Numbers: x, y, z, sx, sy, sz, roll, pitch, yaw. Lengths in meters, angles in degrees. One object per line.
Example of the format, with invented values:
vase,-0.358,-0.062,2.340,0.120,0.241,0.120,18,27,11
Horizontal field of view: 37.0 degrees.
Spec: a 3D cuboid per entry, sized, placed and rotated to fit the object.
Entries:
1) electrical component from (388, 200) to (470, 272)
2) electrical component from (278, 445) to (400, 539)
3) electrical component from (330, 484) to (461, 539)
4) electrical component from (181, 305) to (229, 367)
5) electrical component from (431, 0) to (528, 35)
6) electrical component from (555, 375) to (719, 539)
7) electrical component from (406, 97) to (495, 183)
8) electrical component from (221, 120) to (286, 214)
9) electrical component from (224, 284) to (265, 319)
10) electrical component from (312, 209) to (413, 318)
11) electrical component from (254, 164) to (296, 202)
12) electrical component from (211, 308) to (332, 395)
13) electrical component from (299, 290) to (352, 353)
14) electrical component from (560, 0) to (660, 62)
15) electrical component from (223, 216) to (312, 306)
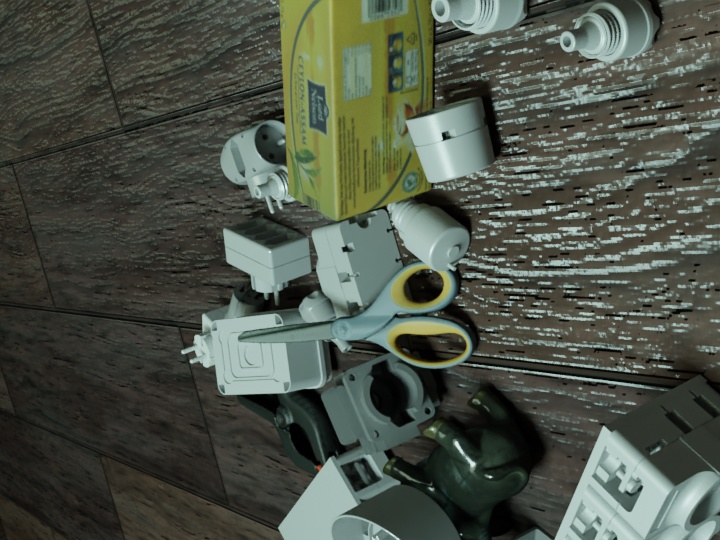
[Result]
electrical component,0.049,-0.031,0.826,0.078,0.040,0.040,41,138,39
electrical component,-0.006,0.253,1.051,0.105,0.060,0.186,58,147,20
electrical component,0.031,0.219,0.842,0.099,0.064,0.099,28,132,36
electrical component,-0.156,0.082,1.171,0.066,0.077,0.047,39,137,40
electrical component,0.075,-0.172,0.688,0.043,0.062,0.043,33,133,45
electrical component,0.183,0.151,0.674,0.061,0.089,0.150,45,141,35
electrical component,0.065,-0.091,0.757,0.055,0.055,0.047,-1,110,57
electrical component,-0.090,-0.092,1.004,0.077,0.043,0.079,-18,92,58
electrical component,-0.121,0.043,1.132,0.040,0.040,0.046,47,136,33
electrical component,0.000,0.000,0.910,0.056,0.050,0.089,-8,100,58
electrical component,-0.066,-0.077,0.958,0.035,0.061,0.035,33,133,44
electrical component,-0.086,0.080,1.051,0.113,0.057,0.078,-8,89,44
electrical component,-0.028,0.050,0.998,0.061,0.035,0.035,53,145,21
electrical component,0.139,-0.135,0.610,0.035,0.061,0.035,33,133,45
electrical component,-0.089,-0.002,1.052,0.083,0.047,0.075,24,126,47
